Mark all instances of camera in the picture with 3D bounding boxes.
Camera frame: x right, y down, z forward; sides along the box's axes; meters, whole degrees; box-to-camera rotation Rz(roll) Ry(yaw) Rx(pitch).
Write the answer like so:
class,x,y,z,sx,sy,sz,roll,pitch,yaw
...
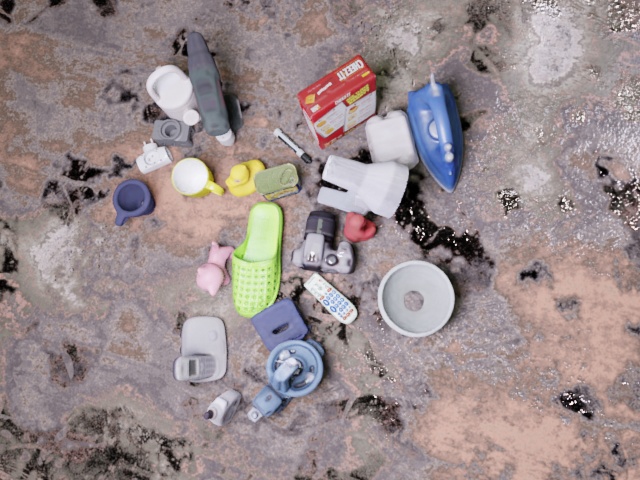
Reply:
class,x,y,z,sx,sy,sz,roll,pitch,yaw
camera,0.012,0.005,1.306,0.143,0.101,0.137,7,81,8

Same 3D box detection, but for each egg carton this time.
class,x,y,z,sx,sy,sz,roll,pitch,yaw
egg carton,0.166,-0.228,1.345,0.107,0.069,0.150,-14,79,4

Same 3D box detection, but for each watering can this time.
class,x,y,z,sx,sy,sz,roll,pitch,yaw
watering can,-0.340,-0.348,1.359,0.172,0.194,0.101,33,85,11

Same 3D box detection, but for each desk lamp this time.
class,x,y,z,sx,sy,sz,roll,pitch,yaw
desk lamp,0.089,-0.119,1.261,0.203,0.213,0.118,16,82,9

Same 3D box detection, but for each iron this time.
class,x,y,z,sx,sy,sz,roll,pitch,yaw
iron,0.275,-0.245,1.299,0.118,0.141,0.258,-13,79,4

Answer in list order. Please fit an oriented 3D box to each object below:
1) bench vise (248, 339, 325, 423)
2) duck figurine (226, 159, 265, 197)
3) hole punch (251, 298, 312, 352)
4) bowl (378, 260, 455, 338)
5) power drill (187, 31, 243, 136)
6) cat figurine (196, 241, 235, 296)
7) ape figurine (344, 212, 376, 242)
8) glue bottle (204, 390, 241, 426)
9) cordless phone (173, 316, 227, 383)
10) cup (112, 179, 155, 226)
class,x,y,z,sx,sy,sz,roll,pitch,yaw
bench vise,-0.070,0.304,1.202,0.121,0.220,0.207,22,83,10
duck figurine,-0.181,-0.156,1.363,0.104,0.086,0.077,-40,78,-2
hole punch,-0.086,0.192,1.289,0.108,0.091,0.101,-29,78,1
bowl,0.212,0.132,1.274,0.167,0.075,0.167,-1,80,6
power drill,-0.247,-0.340,1.340,0.075,0.208,0.229,-15,79,4
cat figurine,-0.246,0.064,1.315,0.067,0.118,0.128,7,81,8
ape figurine,0.087,-0.034,1.308,0.076,0.092,0.078,-33,78,0
glue bottle,-0.217,0.367,1.231,0.037,0.173,0.078,25,84,10
cordless phone,-0.271,0.240,1.253,0.094,0.185,0.147,-7,79,5
cup,-0.441,-0.079,1.374,0.091,0.095,0.118,26,84,10
